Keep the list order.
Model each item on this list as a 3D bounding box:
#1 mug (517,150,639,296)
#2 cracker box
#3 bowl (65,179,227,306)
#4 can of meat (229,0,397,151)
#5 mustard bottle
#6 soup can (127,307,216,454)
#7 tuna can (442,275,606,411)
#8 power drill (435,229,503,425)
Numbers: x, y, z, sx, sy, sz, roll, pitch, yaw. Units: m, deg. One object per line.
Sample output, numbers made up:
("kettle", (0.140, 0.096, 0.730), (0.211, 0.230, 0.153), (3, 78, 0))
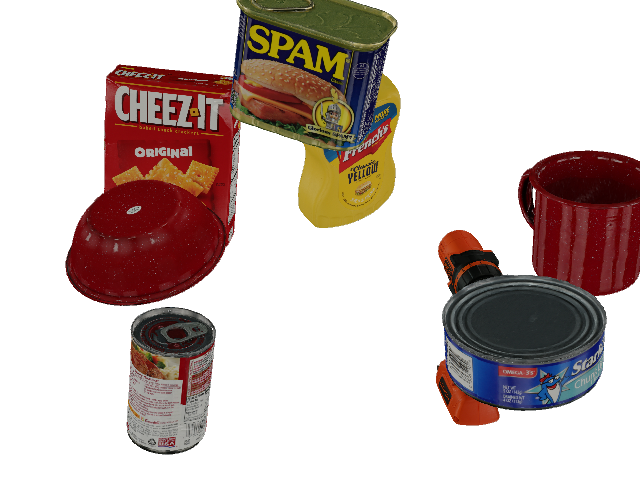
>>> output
("mug", (0.195, -0.016, 0.811), (0.093, 0.081, 0.117), (-24, 36, -31))
("cracker box", (-0.188, -0.104, 1.357), (0.164, 0.214, 0.072), (6, 23, 2))
("bowl", (-0.175, -0.010, 1.034), (0.162, 0.055, 0.162), (-6, 40, 5))
("can of meat", (-0.008, -0.114, 0.704), (0.102, 0.084, 0.057), (20, 38, 12))
("mustard bottle", (0.027, -0.100, 0.962), (0.096, 0.192, 0.058), (-24, 52, -21))
("soup can", (-0.123, 0.115, 0.875), (0.068, 0.102, 0.068), (6, 28, -4))
("tuna can", (0.109, 0.054, 0.573), (0.086, 0.034, 0.086), (-5, 28, 2))
("power drill", (0.166, 0.102, 1.150), (0.057, 0.188, 0.184), (-2, 24, -5))
